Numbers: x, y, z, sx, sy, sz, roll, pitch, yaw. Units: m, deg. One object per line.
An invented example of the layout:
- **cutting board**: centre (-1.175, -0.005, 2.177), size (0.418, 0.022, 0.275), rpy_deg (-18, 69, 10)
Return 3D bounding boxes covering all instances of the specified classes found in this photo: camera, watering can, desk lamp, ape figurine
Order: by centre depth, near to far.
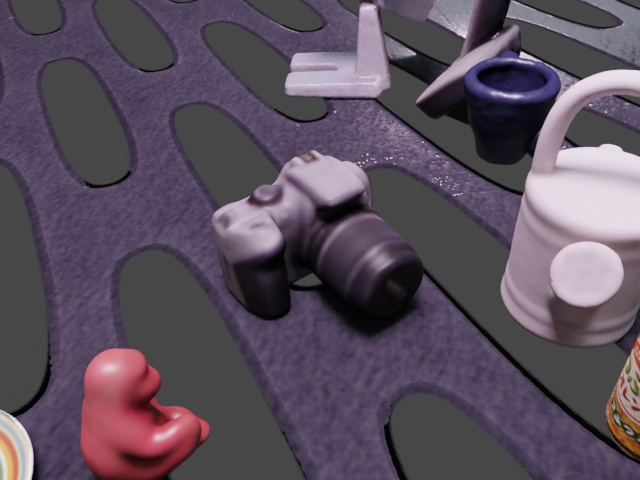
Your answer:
- **ape figurine**: centre (-0.116, 0.104, 0.355), size (0.076, 0.092, 0.077), rpy_deg (-26, 46, -22)
- **watering can**: centre (0.190, -0.017, 0.390), size (0.101, 0.194, 0.173), rpy_deg (0, 42, 5)
- **camera**: centre (0.004, 0.002, 0.454), size (0.143, 0.101, 0.136), rpy_deg (-27, 46, -23)
- **desk lamp**: centre (0.053, -0.286, 0.688), size (0.203, 0.214, 0.118), rpy_deg (0, 42, 5)

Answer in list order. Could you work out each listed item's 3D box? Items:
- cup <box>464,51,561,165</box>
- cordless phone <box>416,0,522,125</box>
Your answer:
- **cup**: centre (0.192, -0.136, 0.597), size (0.091, 0.095, 0.118), rpy_deg (4, 42, 10)
- **cordless phone**: centre (0.175, -0.236, 0.644), size (0.094, 0.185, 0.148), rpy_deg (19, 47, 24)
